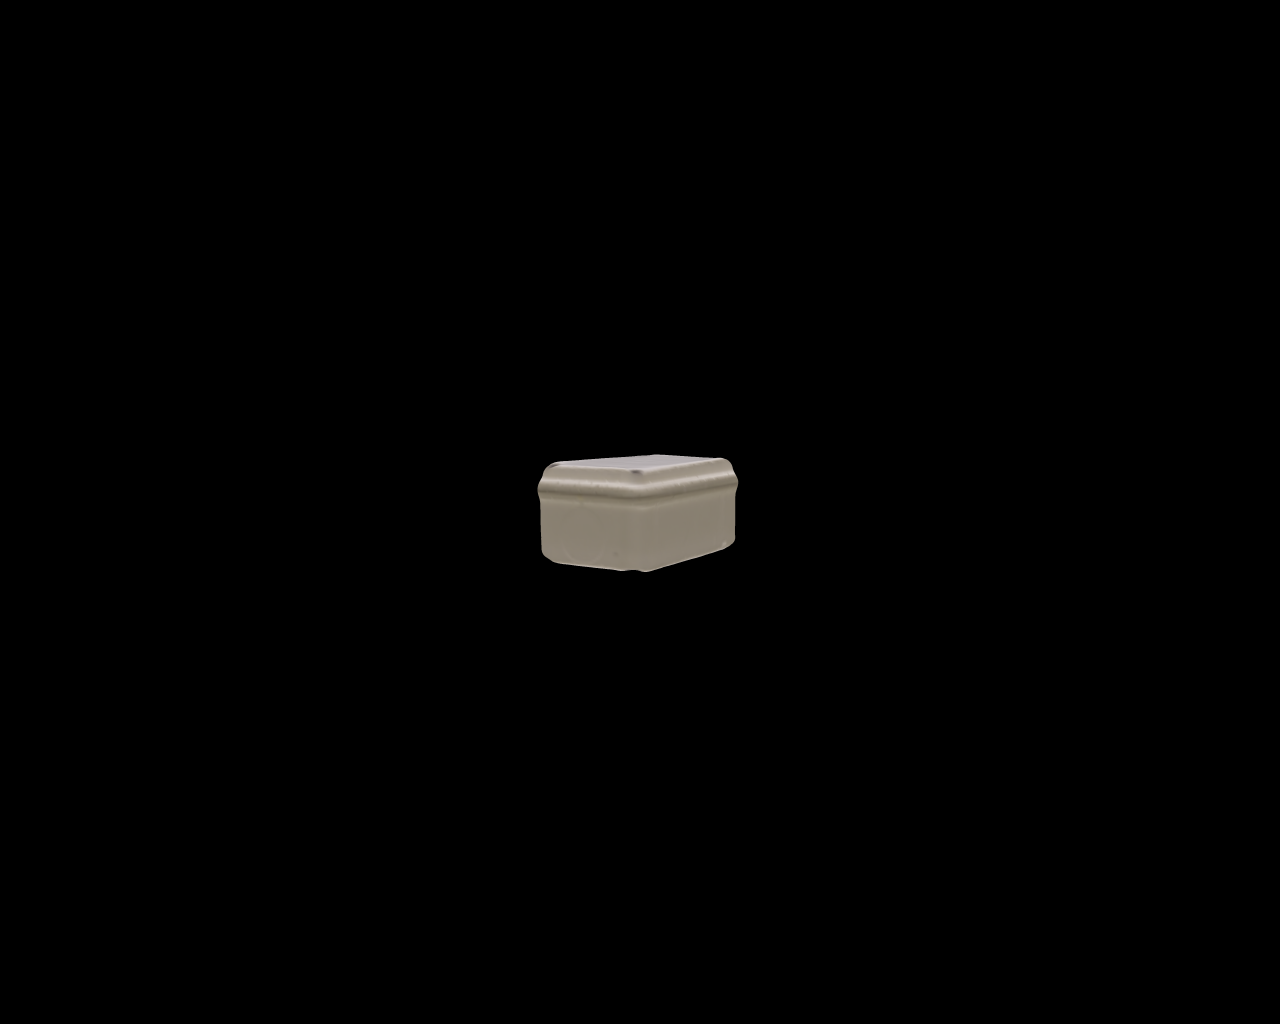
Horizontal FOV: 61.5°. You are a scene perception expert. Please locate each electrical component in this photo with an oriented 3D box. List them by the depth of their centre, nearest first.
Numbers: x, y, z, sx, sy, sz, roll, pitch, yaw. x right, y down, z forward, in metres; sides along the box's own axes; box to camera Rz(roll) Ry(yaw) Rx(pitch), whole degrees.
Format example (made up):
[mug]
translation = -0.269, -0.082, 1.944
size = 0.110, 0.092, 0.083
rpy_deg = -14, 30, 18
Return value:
[electrical component]
translation = 0.001, -0.003, 0.650
size = 0.078, 0.057, 0.113
rpy_deg = 5, 9, 35
